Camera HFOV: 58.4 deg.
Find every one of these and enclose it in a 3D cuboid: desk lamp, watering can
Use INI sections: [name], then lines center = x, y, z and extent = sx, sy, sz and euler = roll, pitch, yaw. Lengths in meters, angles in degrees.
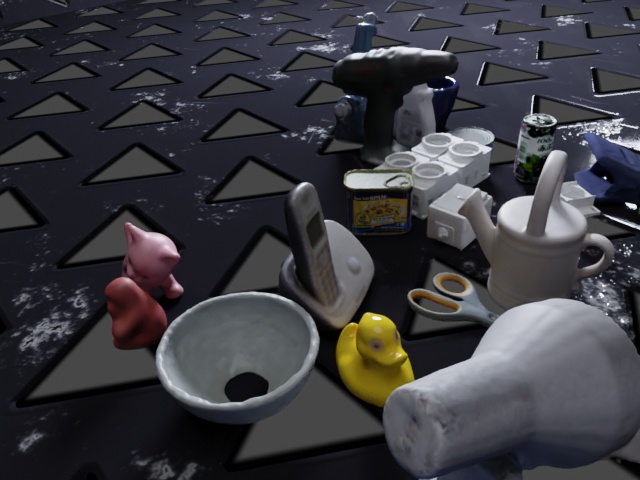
[desk lamp]
center = 0.118, 0.160, 0.419
extent = 0.204, 0.214, 0.117
euler = -21, 38, -24
[watering can]
center = 0.251, -0.013, 0.676
extent = 0.172, 0.194, 0.101
euler = 3, 35, 10

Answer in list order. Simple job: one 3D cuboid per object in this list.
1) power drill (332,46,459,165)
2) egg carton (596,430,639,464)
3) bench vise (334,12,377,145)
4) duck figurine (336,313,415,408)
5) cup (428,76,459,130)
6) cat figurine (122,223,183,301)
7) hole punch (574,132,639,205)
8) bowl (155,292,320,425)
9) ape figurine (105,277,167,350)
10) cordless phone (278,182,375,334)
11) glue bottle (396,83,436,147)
[power drill]
center = 0.127, -0.234, 0.995
extent = 0.228, 0.209, 0.076
euler = 19, 41, 29
[egg carton]
center = 0.264, 0.157, 0.538
extent = 0.150, 0.069, 0.107
euler = 7, 36, 15
[bench vise]
center = 0.089, -0.304, 1.090
extent = 0.121, 0.220, 0.207
euler = 1, 35, 6
[duck figurine]
center = 0.057, 0.114, 0.604
extent = 0.078, 0.086, 0.104
euler = -21, 38, -24
[cup]
center = 0.216, -0.263, 1.129
extent = 0.118, 0.095, 0.091
euler = -27, 41, -30
[cat figurine]
center = -0.221, 0.022, 0.734
extent = 0.067, 0.118, 0.127
euler = -23, 39, -26
[hole punch]
center = 0.463, -0.116, 0.898
extent = 0.101, 0.091, 0.108
euler = 2, 35, 8
[bowl]
center = -0.081, 0.133, 0.599
extent = 0.167, 0.075, 0.167
euler = -2, 35, 2
[ape figurine]
center = -0.223, 0.082, 0.670
extent = 0.076, 0.092, 0.078
euler = 2, 35, 8
[cordless phone]
center = 0.006, 0.002, 0.683
extent = 0.094, 0.185, 0.148
euler = 10, 37, 18
[glue bottle]
center = 0.177, -0.251, 1.046
extent = 0.037, 0.173, 0.077
euler = -30, 43, -33
